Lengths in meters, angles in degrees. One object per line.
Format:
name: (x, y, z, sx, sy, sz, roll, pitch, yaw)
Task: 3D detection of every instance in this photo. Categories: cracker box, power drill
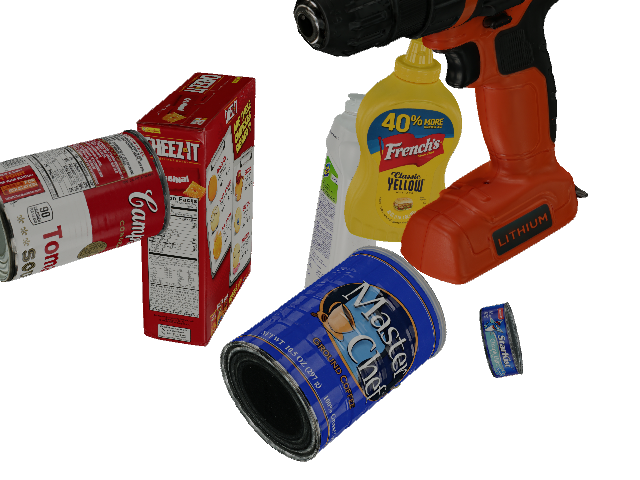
cracker box: (-0.116, -0.033, 1.010, 0.072, 0.214, 0.164, 7, 25, 10)
power drill: (0.073, -0.074, 0.545, 0.184, 0.188, 0.057, -26, 37, -27)

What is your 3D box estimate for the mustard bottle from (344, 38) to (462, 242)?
mustard bottle: (0.079, -0.093, 0.977, 0.096, 0.192, 0.058, 3, 29, -6)

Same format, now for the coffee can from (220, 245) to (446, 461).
coffee can: (0.011, 0.082, 0.798, 0.140, 0.103, 0.103, -35, 20, -31)

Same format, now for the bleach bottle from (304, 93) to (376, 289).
bleach bottle: (0.034, -0.043, 1.241, 0.068, 0.251, 0.103, -2, 22, -23)

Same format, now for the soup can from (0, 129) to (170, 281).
soup can: (-0.150, -0.022, 0.634, 0.102, 0.068, 0.069, -19, 10, -32)

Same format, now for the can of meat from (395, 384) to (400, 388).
can of meat: (0.062, 0.156, 1.418, 0.102, 0.084, 0.057, -6, 26, -21)

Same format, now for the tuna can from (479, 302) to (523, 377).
tuna can: (0.212, 0.117, 1.254, 0.034, 0.086, 0.086, -12, -3, 15)
